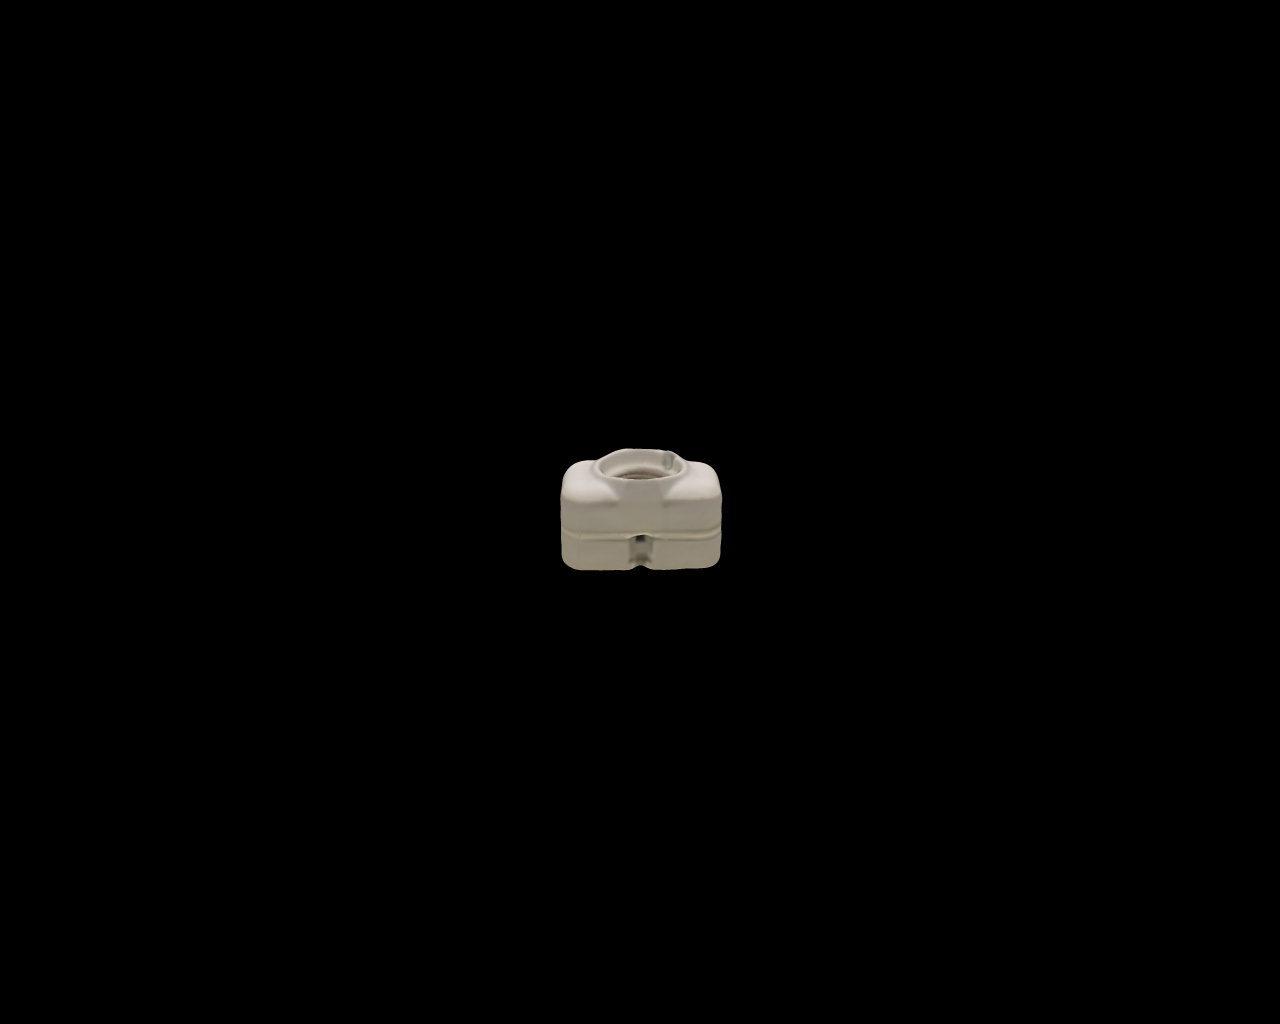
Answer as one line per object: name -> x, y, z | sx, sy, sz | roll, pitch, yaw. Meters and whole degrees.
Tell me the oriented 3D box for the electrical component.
electrical component -> 0.001, -0.003, 0.650 | 0.095, 0.059, 0.054 | 0, 24, 0
